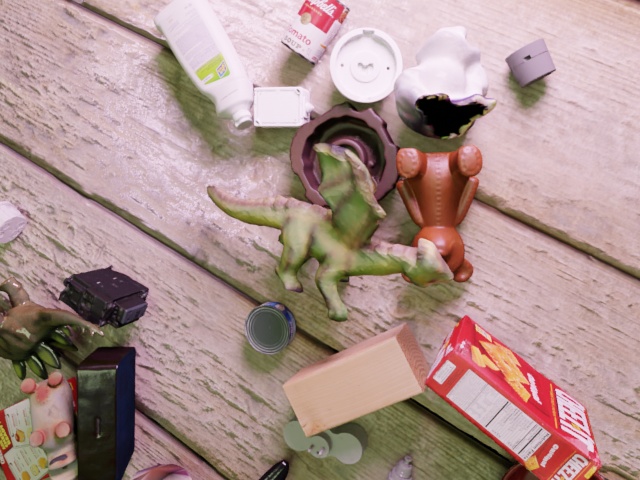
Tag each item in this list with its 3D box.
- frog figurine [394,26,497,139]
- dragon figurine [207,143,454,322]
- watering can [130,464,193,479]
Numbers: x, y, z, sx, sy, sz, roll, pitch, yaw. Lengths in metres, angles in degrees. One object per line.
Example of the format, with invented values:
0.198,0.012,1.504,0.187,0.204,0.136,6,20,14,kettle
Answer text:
0.174,-0.231,0.749,0.137,0.163,0.120,-8,-33,5,frog figurine
0.002,-0.038,0.757,0.412,0.237,0.124,35,38,12,dragon figurine
-0.241,0.525,0.922,0.345,0.224,0.105,-12,2,36,watering can
